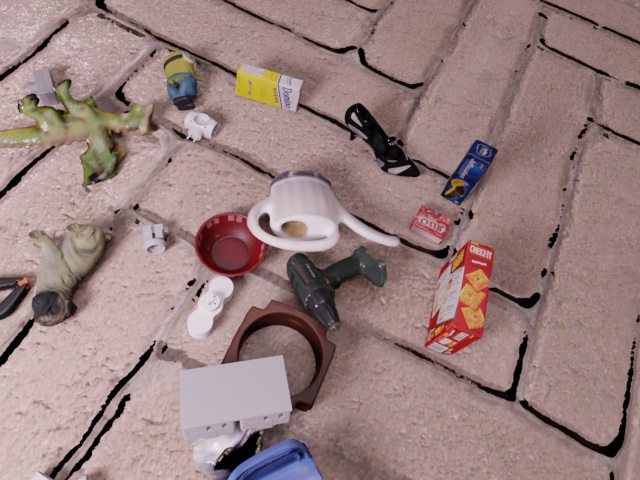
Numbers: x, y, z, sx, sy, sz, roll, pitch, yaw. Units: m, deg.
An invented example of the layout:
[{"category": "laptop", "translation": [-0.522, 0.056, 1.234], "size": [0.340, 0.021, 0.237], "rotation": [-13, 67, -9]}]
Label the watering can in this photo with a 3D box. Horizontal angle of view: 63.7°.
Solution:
[{"category": "watering can", "translation": [0.004, -0.061, 1.212], "size": [0.348, 0.101, 0.230], "rotation": [2, 48, -11]}]

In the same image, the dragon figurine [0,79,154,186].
[{"category": "dragon figurine", "translation": [-0.585, -0.234, 1.221], "size": [0.416, 0.120, 0.244], "rotation": [-39, 82, -25]}]

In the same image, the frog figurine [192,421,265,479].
[{"category": "frog figurine", "translation": [-0.186, 0.363, 0.972], "size": [0.161, 0.120, 0.139], "rotation": [21, 61, 43]}]
